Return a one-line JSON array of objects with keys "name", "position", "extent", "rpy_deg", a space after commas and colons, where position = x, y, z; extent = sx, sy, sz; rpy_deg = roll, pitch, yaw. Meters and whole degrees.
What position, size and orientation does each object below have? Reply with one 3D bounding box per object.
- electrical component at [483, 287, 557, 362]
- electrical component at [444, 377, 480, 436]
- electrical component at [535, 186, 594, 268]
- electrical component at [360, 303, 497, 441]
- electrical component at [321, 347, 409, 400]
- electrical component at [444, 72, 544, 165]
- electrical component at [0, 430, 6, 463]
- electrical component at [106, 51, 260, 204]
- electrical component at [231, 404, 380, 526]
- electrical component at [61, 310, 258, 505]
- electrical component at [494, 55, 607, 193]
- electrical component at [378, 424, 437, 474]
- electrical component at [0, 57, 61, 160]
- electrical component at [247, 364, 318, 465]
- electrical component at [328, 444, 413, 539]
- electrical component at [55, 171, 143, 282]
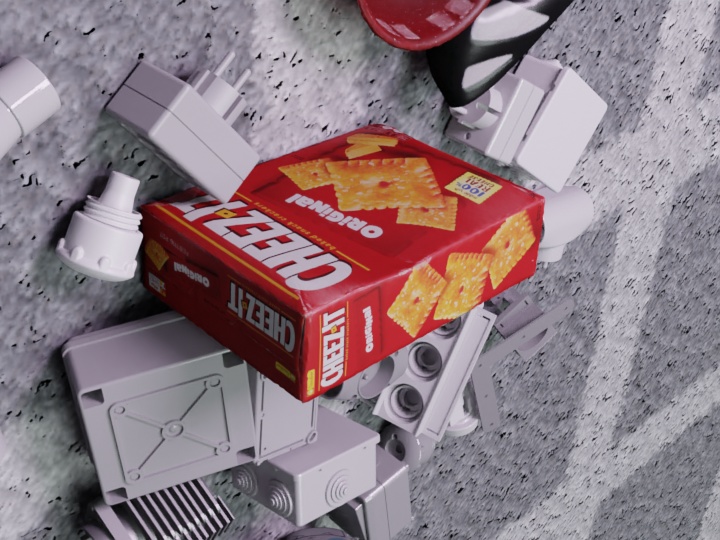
[{"name": "electrical component", "position": [0.145, 0.045, 1.014], "extent": [0.042, 0.063, 0.081], "rpy_deg": [-42, 143, 1]}, {"name": "electrical component", "position": [0.089, 0.125, 1.025], "extent": [0.066, 0.048, 0.055], "rpy_deg": [-35, 130, -28]}, {"name": "electrical component", "position": [0.176, -0.034, 1.010], "extent": [0.077, 0.043, 0.079], "rpy_deg": [-19, 129, -41]}, {"name": "electrical component", "position": [0.062, 0.075, 0.939], "extent": [0.121, 0.079, 0.063], "rpy_deg": [-67, 165, 13]}, {"name": "electrical component", "position": [0.003, 0.061, 0.878], "extent": [0.077, 0.044, 0.079], "rpy_deg": [-12, 124, -45]}, {"name": "electrical component", "position": [0.096, -0.128, 0.846], "extent": [0.077, 0.047, 0.065], "rpy_deg": [13, 106, -52]}, {"name": "electrical component", "position": [-0.244, 0.099, 0.578], "extent": [0.099, 0.099, 0.064], "rpy_deg": [-30, 129, -32]}, {"name": "electrical component", "position": [-0.094, -0.096, 0.647], "extent": [0.075, 0.047, 0.083], "rpy_deg": [-54, 144, -6]}, {"name": "electrical component", "position": [-0.044, 0.150, 0.844], "extent": [0.100, 0.100, 0.048], "rpy_deg": [-19, 117, -40]}, {"name": "electrical component", "position": [-0.129, 0.087, 0.705], "extent": [0.109, 0.056, 0.108], "rpy_deg": [-15, 130, -16]}, {"name": "electrical component", "position": [0.155, -0.125, 0.915], "extent": [0.100, 0.048, 0.099], "rpy_deg": [24, 97, -54]}, {"name": "electrical component", "position": [0.050, 0.163, 1.008], "extent": [0.062, 0.048, 0.048], "rpy_deg": [-7, 121, -54]}, {"name": "electrical component", "position": [-0.189, -0.080, 0.556], "extent": [0.065, 0.044, 0.044], "rpy_deg": [-46, 142, -24]}, {"name": "electrical component", "position": [-0.071, 0.084, 0.800], "extent": [0.062, 0.061, 0.096], "rpy_deg": [-16, 119, -42]}, {"name": "electrical component", "position": [0.004, 0.207, 0.971], "extent": [0.061, 0.062, 0.096], "rpy_deg": [-34, 138, -29]}, {"name": "electrical component", "position": [-0.149, -0.027, 0.638], "extent": [0.048, 0.048, 0.062], "rpy_deg": [15, 97, -53]}]
